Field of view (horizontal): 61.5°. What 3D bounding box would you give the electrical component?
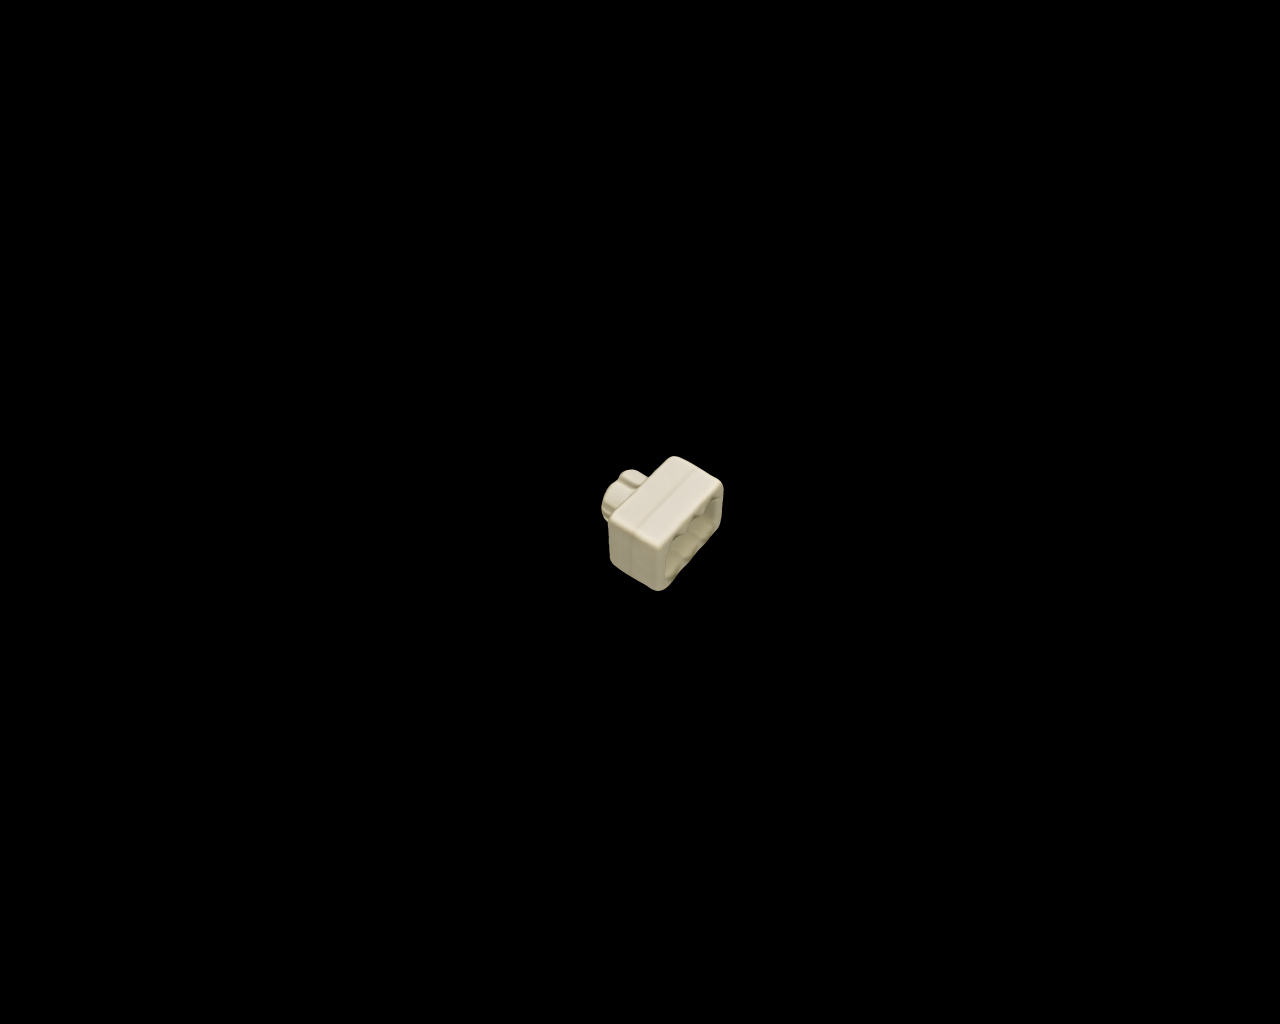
[{"bbox_3d":[0.001,-0.003,0.650,0.077,0.066,0.047,32,-32,22],"label":"electrical component"}]
